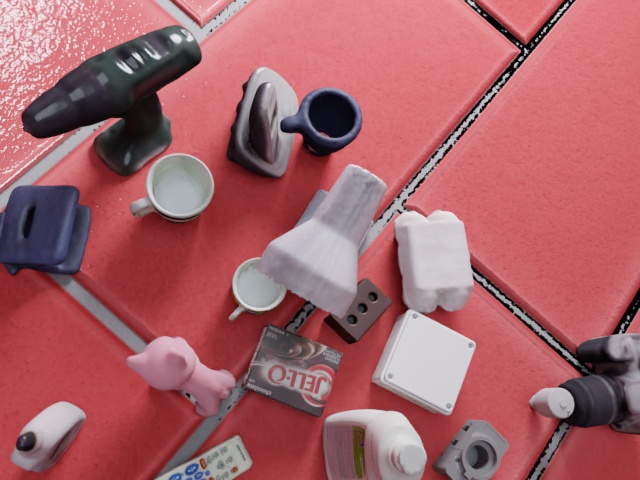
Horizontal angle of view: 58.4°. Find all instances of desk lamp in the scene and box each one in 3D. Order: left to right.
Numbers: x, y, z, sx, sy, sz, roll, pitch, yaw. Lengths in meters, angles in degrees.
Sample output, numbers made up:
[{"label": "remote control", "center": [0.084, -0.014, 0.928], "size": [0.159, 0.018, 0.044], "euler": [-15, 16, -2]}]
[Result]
[{"label": "desk lamp", "center": [0.007, 0.003, 0.725], "size": [0.118, 0.213, 0.203], "euler": [30, 70, -3]}]

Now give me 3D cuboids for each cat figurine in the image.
[{"label": "cat figurine", "center": [-0.164, 0.160, 0.692], "size": [0.128, 0.117, 0.067], "euler": [31, 70, -3]}]

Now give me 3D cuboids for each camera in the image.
[{"label": "camera", "center": [0.414, 0.211, 0.821], "size": [0.137, 0.100, 0.143], "euler": [-4, 76, -14]}]

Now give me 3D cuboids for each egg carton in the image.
[{"label": "egg carton", "center": [0.162, 0.031, 0.830], "size": [0.107, 0.069, 0.150], "euler": [-3, 75, -14]}]

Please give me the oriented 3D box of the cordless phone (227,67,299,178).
[{"label": "cordless phone", "center": [-0.068, -0.179, 0.774], "size": [0.094, 0.185, 0.147], "euler": [10, 73, -10]}]

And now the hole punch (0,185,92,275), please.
[{"label": "hole punch", "center": [-0.349, -0.013, 0.713], "size": [0.101, 0.091, 0.109], "euler": [8, 73, -11]}]

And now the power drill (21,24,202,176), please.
[{"label": "power drill", "center": [-0.246, -0.164, 0.716], "size": [0.075, 0.208, 0.230], "euler": [44, 70, 2]}]

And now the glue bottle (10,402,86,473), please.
[{"label": "glue bottle", "center": [-0.299, 0.215, 0.617], "size": [0.037, 0.173, 0.078], "euler": [29, 70, -3]}]

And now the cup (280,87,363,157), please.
[{"label": "cup", "center": [-0.005, -0.158, 0.830], "size": [0.118, 0.095, 0.091], "euler": [-12, 78, -16]}]
